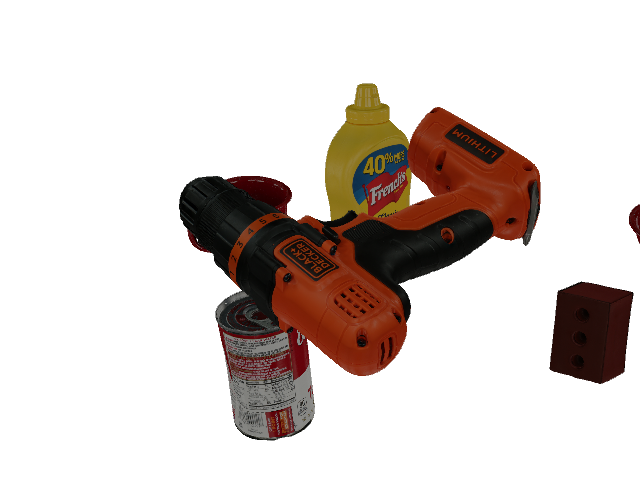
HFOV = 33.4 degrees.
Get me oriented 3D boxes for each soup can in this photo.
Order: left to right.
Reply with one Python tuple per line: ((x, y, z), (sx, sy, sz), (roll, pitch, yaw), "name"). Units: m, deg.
((-0.042, 0.097, 0.837), (0.068, 0.102, 0.068), (-5, 26, 2), "soup can")

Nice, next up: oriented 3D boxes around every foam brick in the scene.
((0.244, 0.082, 0.960), (0.053, 0.078, 0.051), (12, 17, 37), "foam brick")

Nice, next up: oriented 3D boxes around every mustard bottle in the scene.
((0.047, -0.053, 1.012), (0.096, 0.192, 0.058), (-18, 24, -38), "mustard bottle")

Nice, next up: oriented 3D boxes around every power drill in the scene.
((0.028, -0.014, 0.663), (0.187, 0.057, 0.185), (-31, 51, -26), "power drill")

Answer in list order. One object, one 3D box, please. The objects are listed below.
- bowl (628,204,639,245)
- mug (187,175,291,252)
((0.411, 0.007, 1.146), (0.162, 0.055, 0.162), (-1, 26, 0), "bowl")
((-0.090, -0.015, 1.189), (0.117, 0.081, 0.093), (-8, 30, -16), "mug")
